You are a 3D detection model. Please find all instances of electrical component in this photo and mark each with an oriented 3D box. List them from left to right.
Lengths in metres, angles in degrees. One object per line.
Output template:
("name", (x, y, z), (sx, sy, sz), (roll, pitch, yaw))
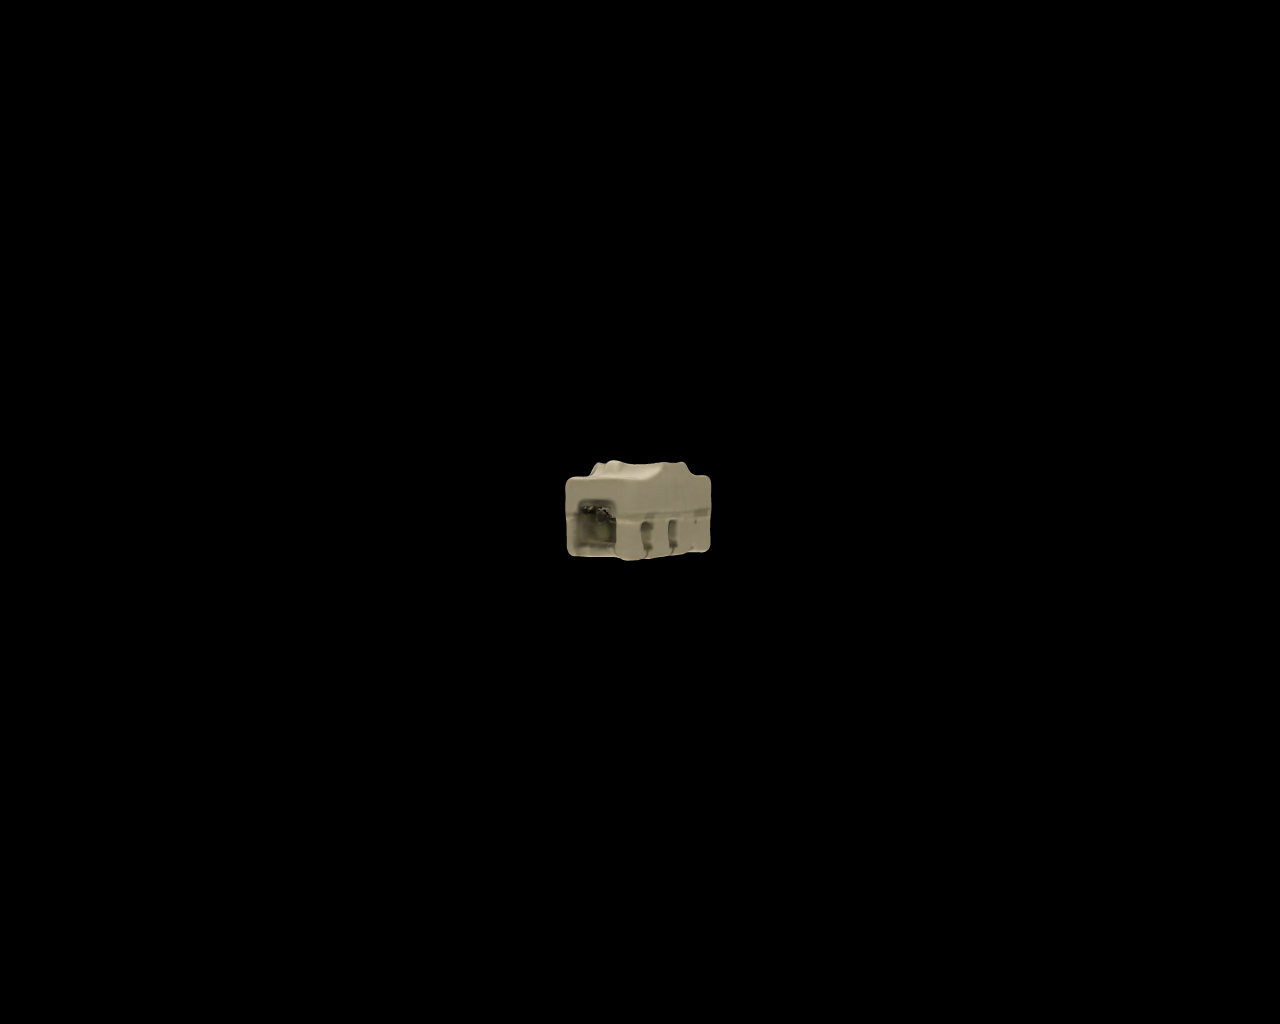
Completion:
("electrical component", (0.001, -0.003, 0.650), (0.050, 0.055, 0.089), (2, 3, 36))
